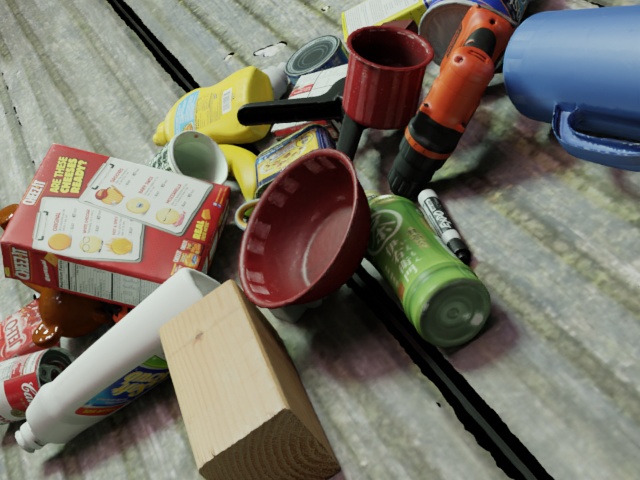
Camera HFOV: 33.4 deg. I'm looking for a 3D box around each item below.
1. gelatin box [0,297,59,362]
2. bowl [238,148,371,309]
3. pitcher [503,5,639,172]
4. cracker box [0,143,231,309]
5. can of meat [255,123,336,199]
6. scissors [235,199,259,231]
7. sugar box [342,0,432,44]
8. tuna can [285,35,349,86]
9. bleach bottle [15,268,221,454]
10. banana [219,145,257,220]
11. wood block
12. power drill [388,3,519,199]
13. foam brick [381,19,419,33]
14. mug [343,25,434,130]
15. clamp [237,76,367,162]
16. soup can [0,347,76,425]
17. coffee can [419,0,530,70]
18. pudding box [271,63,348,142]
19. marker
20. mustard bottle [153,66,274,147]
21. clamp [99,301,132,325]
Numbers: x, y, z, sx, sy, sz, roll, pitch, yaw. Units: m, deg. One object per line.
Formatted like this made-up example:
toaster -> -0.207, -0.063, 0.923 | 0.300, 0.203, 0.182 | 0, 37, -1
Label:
gelatin box -> -0.353, 0.115, 1.284 | 0.073, 0.030, 0.089 | -34, 32, 3
bowl -> -0.004, -0.002, 0.991 | 0.162, 0.055, 0.162 | -32, 44, 36
pitcher -> 0.275, -0.144, 0.958 | 0.149, 0.145, 0.243 | -4, 12, -32
cracker box -> -0.222, -0.009, 1.185 | 0.213, 0.072, 0.164 | 13, 46, 1
can of meat -> -0.025, -0.077, 1.206 | 0.102, 0.057, 0.084 | -28, 32, 12
scissors -> -0.007, 0.001, 1.121 | 0.202, 0.016, 0.096 | 10, 78, 29
sugar box -> 0.115, -0.297, 1.369 | 0.176, 0.048, 0.093 | -22, 35, 14
tuna can -> -0.003, -0.231, 1.401 | 0.086, 0.033, 0.086 | -24, 34, 17
bleach bottle -> -0.201, 0.132, 1.080 | 0.251, 0.102, 0.068 | -38, 65, 8
banana -> -0.113, -0.086, 1.315 | 0.069, 0.037, 0.198 | -41, 33, -9
wood block -> -0.068, 0.137, 0.944 | 0.091, 0.090, 0.206 | -35, 33, 3
power drill -> 0.138, -0.148, 1.102 | 0.185, 0.057, 0.187 | -60, 2, 41
foam brick -> 0.086, -0.223, 1.295 | 0.053, 0.051, 0.078 | 9, 53, 49
mug -> 0.070, -0.179, 1.147 | 0.093, 0.081, 0.117 | 9, 39, 1
clamp -> 0.036, -0.141, 1.192 | 0.209, 0.036, 0.165 | -25, 43, -30
soup can -> -0.319, 0.160, 1.161 | 0.102, 0.068, 0.068 | -17, 37, 27
coffee can -> 0.183, -0.270, 1.219 | 0.103, 0.102, 0.140 | -6, 43, 38
pudding box -> 0.001, -0.164, 1.310 | 0.090, 0.039, 0.113 | -8, 43, 35
marker -> 0.120, -0.013, 1.027 | 0.020, 0.020, 0.121 | -31, 33, 7
mustard bottle -> -0.149, -0.157, 1.406 | 0.192, 0.058, 0.096 | -15, 65, 36
clamp -> -0.227, 0.025, 1.228 | 0.120, 0.039, 0.171 | 13, 43, -2
